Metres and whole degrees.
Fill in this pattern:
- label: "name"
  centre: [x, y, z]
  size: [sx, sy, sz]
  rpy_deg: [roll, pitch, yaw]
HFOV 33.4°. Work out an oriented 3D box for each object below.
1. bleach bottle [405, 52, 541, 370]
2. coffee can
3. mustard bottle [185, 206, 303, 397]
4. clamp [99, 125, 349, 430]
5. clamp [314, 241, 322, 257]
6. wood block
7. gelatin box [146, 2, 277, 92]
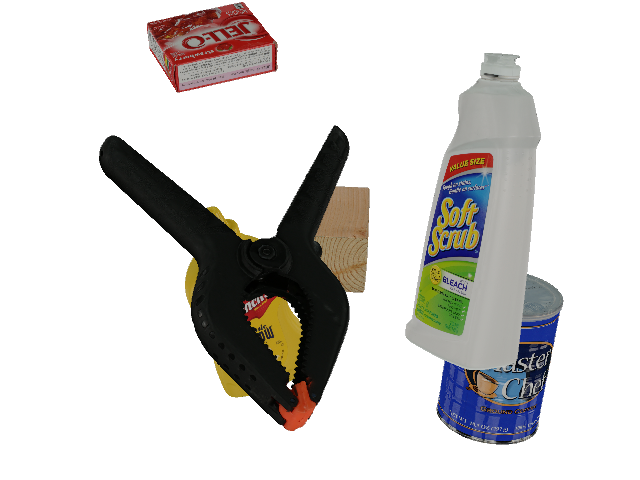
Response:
- label: "bleach bottle"
  centre: [0.129, -0.027, 0.876]
  size: [0.067, 0.251, 0.103]
  rpy_deg: [-4, 16, -32]
- label: "coffee can"
  centre: [0.173, 0.111, 1.040]
  size: [0.103, 0.140, 0.103]
  rpy_deg: [5, 23, -2]
- label: "mustard bottle"
  centre: [-0.075, 0.053, 1.015]
  size: [0.096, 0.191, 0.058]
  rpy_deg: [-20, 27, -5]
- label: "clamp"
  centre: [-0.047, 0.013, 0.642]
  size: [0.164, 0.210, 0.036]
  rpy_deg: [0, -33, -16]
- label: "clamp"
  centre: [-0.062, 0.049, 1.242]
  size: [0.120, 0.039, 0.171]
  rpy_deg: [-4, 40, 8]
- label: "wood block"
  centre: [0.029, -0.006, 1.650]
  size: [0.091, 0.090, 0.206]
  rpy_deg: [3, 24, 2]
- label: "gelatin box"
  centre: [-0.088, -0.159, 0.871]
  size: [0.089, 0.030, 0.073]
  rpy_deg: [-16, 44, -17]
